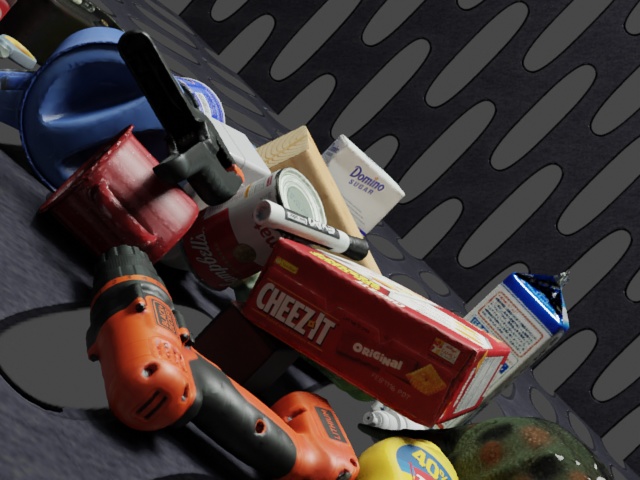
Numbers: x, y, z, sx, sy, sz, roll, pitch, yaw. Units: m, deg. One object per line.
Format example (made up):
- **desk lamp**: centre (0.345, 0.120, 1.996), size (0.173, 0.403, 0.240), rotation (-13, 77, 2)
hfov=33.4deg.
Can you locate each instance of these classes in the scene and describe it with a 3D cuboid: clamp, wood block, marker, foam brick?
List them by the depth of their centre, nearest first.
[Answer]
- **clamp**: centre (-0.100, -0.082, 0.793), size (0.171, 0.039, 0.120), rotation (46, 28, -75)
- **marker**: centre (-0.003, -0.005, 0.810), size (0.120, 0.020, 0.020), rotation (21, 22, -46)
- **foam brick**: centre (-0.055, 0.083, 0.811), size (0.053, 0.051, 0.078), rotation (45, 7, 15)
- **wood block**: centre (-0.007, 0.001, 1.092), size (0.206, 0.091, 0.090), rotation (62, 7, -20)

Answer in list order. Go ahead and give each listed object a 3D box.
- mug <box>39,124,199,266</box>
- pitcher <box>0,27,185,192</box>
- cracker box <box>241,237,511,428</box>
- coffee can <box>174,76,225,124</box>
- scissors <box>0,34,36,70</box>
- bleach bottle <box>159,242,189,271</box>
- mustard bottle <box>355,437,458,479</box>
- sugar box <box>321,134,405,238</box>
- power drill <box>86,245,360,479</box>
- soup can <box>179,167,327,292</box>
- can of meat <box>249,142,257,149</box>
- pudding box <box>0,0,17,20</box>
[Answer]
- **mug**: centre (-0.141, -0.022, 0.772), size (0.081, 0.093, 0.117), rotation (47, -3, -15)
- **pitcher**: centre (-0.200, -0.124, 0.935), size (0.149, 0.145, 0.243), rotation (54, 0, -21)
- **cracker box**: centre (0.051, 0.074, 0.833), size (0.164, 0.072, 0.213), rotation (29, 3, 17)
- **coffee can**: centre (-0.167, -0.130, 1.175), size (0.103, 0.103, 0.140), rotation (44, 8, -1)
- **scissors**: centre (-0.313, -0.193, 1.001), size (0.096, 0.016, 0.202), rotation (39, 2, -6)
- **bleach bottle**: centre (-0.131, -0.031, 0.989), size (0.102, 0.068, 0.251), rotation (42, 10, -9)
- **mustard bottle**: centre (0.058, 0.184, 0.699), size (0.096, 0.058, 0.191), rotation (52, 18, -8)
- **sugar box**: centre (-0.001, -0.022, 1.178), size (0.093, 0.176, 0.048), rotation (40, 9, -23)
- **power drill**: centre (-0.069, 0.091, 0.687), size (0.187, 0.057, 0.184), rotation (38, 11, -27)
- **soup can**: centre (-0.054, -0.008, 0.861), size (0.068, 0.102, 0.068), rotation (43, 34, -38)
- **can of meat**: centre (-0.100, -0.060, 1.159), size (0.057, 0.102, 0.084), rotation (43, 6, -9)
- **pudding box**: centre (-0.314, -0.212, 0.896), size (0.039, 0.090, 0.113), rotation (46, 9, 28)
